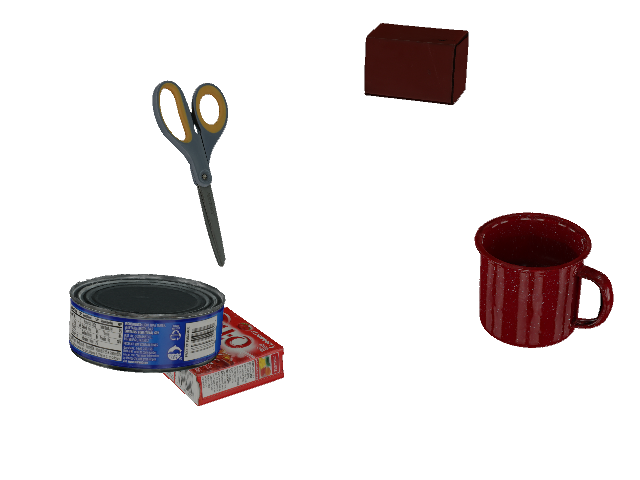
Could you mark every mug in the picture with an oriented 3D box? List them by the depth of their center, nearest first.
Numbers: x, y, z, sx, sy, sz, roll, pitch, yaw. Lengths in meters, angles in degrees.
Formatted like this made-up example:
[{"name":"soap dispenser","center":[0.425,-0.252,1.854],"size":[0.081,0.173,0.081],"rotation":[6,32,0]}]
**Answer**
[{"name":"mug","center":[0.183,0.037,0.874],"size":[0.117,0.081,0.093],"rotation":[16,35,30]}]

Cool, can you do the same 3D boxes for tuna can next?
[{"name":"tuna can","center":[-0.097,0.045,0.596],"size":[0.086,0.034,0.086],"rotation":[5,12,-1]}]

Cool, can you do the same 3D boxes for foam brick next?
[{"name":"foam brick","center":[0.080,-0.148,0.890],"size":[0.078,0.051,0.053],"rotation":[9,26,18]}]

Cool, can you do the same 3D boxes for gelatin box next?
[{"name":"gelatin box","center":[-0.081,0.084,0.804],"size":[0.073,0.030,0.089],"rotation":[-14,26,-30]}]

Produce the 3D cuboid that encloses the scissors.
[{"name":"scissors","center":[-0.116,-0.082,1.144],"size":[0.096,0.202,0.016],"rotation":[-32,13,-35]}]
